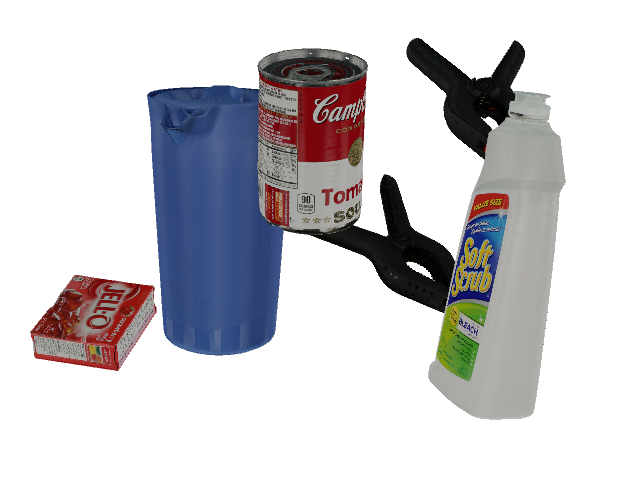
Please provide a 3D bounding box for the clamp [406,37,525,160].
[{"bbox_3d":[0.143,-0.141,1.025,0.120,0.039,0.171,2,44,2],"label":"clamp"}]

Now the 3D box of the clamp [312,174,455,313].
[{"bbox_3d":[0.074,0.009,1.188,0.164,0.036,0.210,-16,50,-34],"label":"clamp"}]

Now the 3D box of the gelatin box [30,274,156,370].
[{"bbox_3d":[-0.184,0.065,0.876,0.073,0.030,0.089,7,33,11],"label":"gelatin box"}]

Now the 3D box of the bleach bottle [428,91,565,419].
[{"bbox_3d":[0.144,0.008,0.843,0.068,0.251,0.103,2,14,-19],"label":"bleach bottle"}]

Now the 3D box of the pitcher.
[{"bbox_3d":[-0.089,-0.024,1.008,0.149,0.243,0.145,-4,16,-20],"label":"pitcher"}]

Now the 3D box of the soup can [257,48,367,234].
[{"bbox_3d":[-0.006,-0.063,0.677,0.068,0.102,0.068,1,26,-1],"label":"soup can"}]
